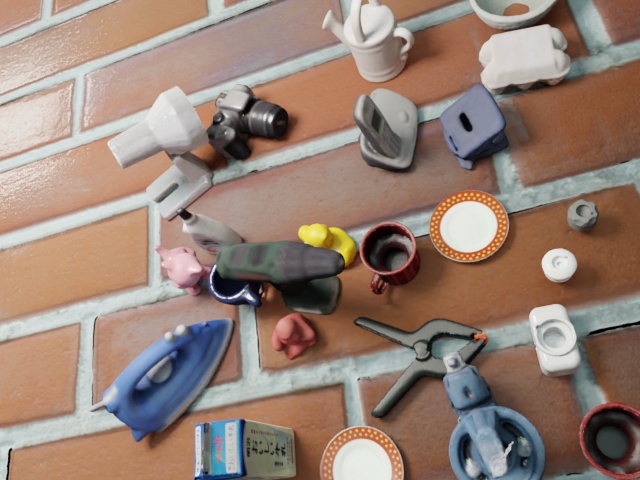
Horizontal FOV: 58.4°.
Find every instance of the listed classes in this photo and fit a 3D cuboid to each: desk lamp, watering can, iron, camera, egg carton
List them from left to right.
[{"bbox_3d":[-0.269,0.215,0.982,0.258,0.142,0.118,-48,61,-4],"label":"iron"},{"bbox_3d":[-0.293,-0.168,1.110,0.203,0.214,0.117,-41,61,0],"label":"desk lamp"},{"bbox_3d":[-0.144,-0.239,1.151,0.136,0.101,0.143,18,75,26],"label":"camera"},{"bbox_3d":[0.088,-0.394,1.077,0.172,0.194,0.101,-5,67,18],"label":"watering can"},{"bbox_3d":[0.361,-0.319,1.017,0.150,0.070,0.107,-7,66,17],"label":"egg carton"}]

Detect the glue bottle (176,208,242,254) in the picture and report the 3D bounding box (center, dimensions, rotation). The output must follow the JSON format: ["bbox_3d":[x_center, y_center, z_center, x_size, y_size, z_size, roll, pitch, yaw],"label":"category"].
[{"bbox_3d":[-0.212,-0.019,1.041,0.078,0.173,0.037,-6,67,18],"label":"glue bottle"}]

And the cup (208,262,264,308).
[{"bbox_3d":[-0.129,0.087,1.012,0.117,0.095,0.092,39,85,29],"label":"cup"}]

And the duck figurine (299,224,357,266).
[{"bbox_3d":[0.009,0.004,1.001,0.104,0.086,0.077,21,77,26],"label":"duck figurine"}]

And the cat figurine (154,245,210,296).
[{"bbox_3d":[-0.259,0.048,1.062,0.127,0.118,0.067,35,84,29],"label":"cat figurine"}]

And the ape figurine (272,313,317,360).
[{"bbox_3d":[-0.047,0.155,0.955,0.077,0.092,0.076,3,69,21],"label":"ape figurine"}]

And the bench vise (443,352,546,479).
[{"bbox_3d":[0.203,0.249,0.750,0.121,0.220,0.207,-42,61,0],"label":"bench vise"}]

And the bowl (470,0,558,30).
[{"bbox_3d":[0.364,-0.452,1.069,0.167,0.075,0.167,-7,66,17],"label":"bowl"}]

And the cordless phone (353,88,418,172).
[{"bbox_3d":[0.108,-0.217,1.001,0.094,0.185,0.147,1,69,21],"label":"cordless phone"}]

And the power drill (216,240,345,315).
[{"bbox_3d":[-0.042,0.057,0.927,0.229,0.209,0.075,3,70,21],"label":"power drill"}]

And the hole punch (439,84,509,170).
[{"bbox_3d":[0.263,-0.196,0.989,0.101,0.091,0.108,-25,62,9],"label":"hole punch"}]
